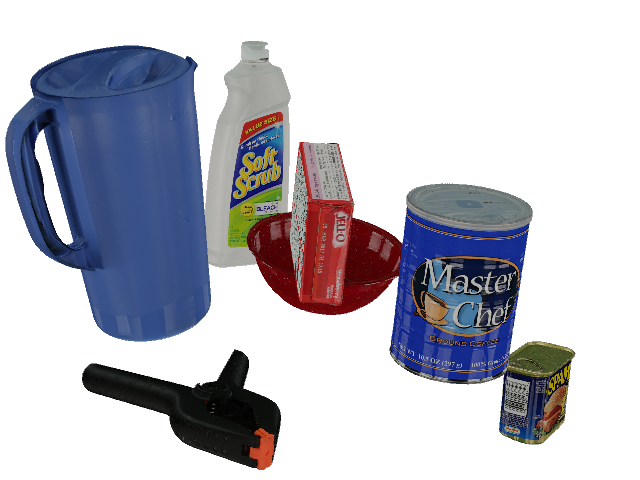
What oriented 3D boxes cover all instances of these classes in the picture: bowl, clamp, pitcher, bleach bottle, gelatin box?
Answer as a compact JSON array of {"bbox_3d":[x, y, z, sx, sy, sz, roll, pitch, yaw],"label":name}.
[{"bbox_3d":[0.004,0.028,1.064,0.162,0.055,0.162,7,26,-4],"label":"bowl"},{"bbox_3d":[-0.089,0.141,0.930,0.164,0.036,0.210,-6,17,-39],"label":"clamp"},{"bbox_3d":[-0.169,-0.034,0.916,0.149,0.243,0.145,-5,27,-1],"label":"pitcher"},{"bbox_3d":[-0.085,-0.099,1.217,0.102,0.251,0.068,-7,21,-25],"label":"bleach bottle"},{"bbox_3d":[0.000,-0.012,0.684,0.030,0.073,0.089,2,29,-8],"label":"gelatin box"}]

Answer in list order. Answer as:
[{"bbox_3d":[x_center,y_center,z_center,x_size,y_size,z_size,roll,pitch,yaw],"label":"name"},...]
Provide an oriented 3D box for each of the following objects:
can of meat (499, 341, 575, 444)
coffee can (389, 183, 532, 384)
[{"bbox_3d":[0.236,0.166,1.168,0.058,0.084,0.101,11,16,30],"label":"can of meat"},{"bbox_3d":[0.115,0.034,0.891,0.103,0.140,0.103,4,20,-2],"label":"coffee can"}]
